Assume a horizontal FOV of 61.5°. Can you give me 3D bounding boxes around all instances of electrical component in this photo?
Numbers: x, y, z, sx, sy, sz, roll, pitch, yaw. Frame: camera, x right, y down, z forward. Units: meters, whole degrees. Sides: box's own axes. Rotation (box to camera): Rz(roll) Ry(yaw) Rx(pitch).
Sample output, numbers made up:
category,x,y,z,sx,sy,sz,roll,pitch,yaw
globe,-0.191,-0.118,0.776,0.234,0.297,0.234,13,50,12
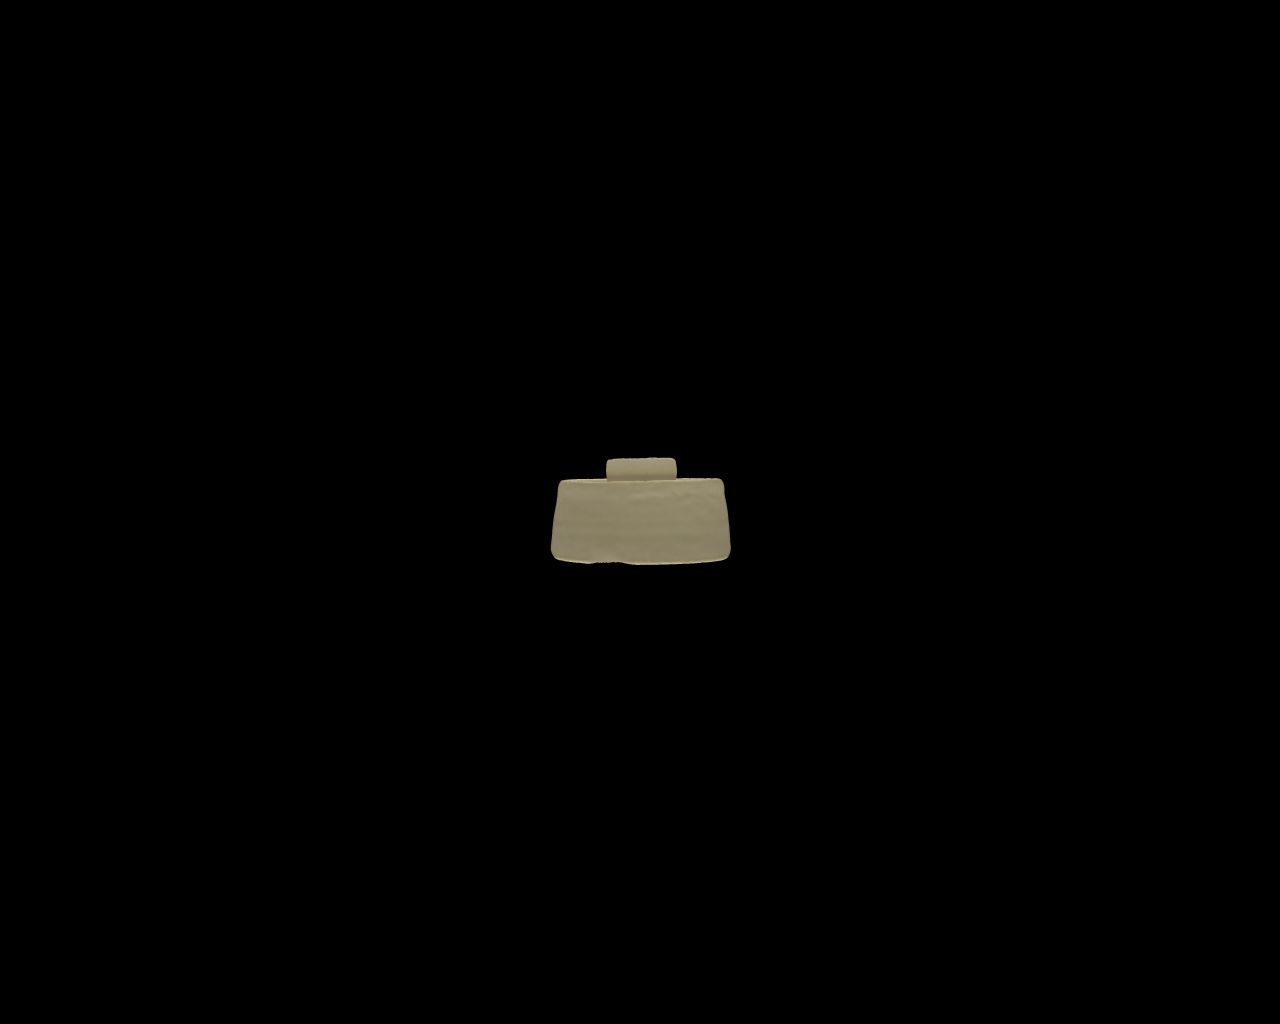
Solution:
category,x,y,z,sx,sy,sz,roll,pitch,yaw
electrical component,0.001,-0.003,0.650,0.108,0.060,0.108,0,2,0
